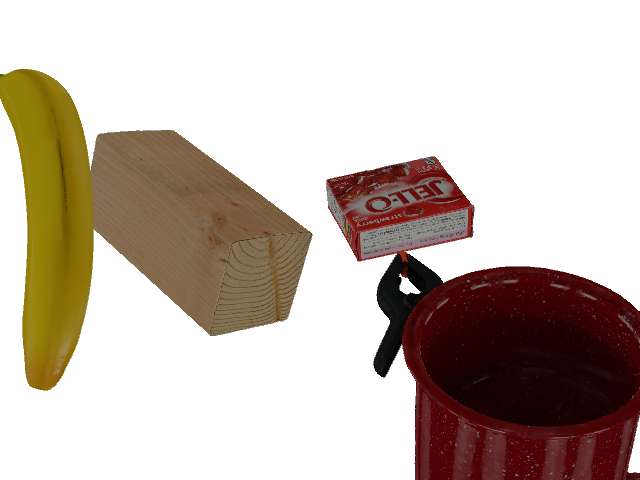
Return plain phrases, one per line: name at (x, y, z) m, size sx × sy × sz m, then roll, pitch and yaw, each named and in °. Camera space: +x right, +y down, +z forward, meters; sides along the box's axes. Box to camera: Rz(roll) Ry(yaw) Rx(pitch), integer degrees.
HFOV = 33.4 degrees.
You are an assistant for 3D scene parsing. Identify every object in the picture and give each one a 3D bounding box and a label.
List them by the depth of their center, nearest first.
mug at (0.089, 0.071, 0.405) m, size 0.117 × 0.081 × 0.093 m, roll 5°, pitch 36°, yaw 11°
banana at (-0.152, -0.019, 0.596) m, size 0.037 × 0.198 × 0.070 m, roll 1°, pitch -23°, yaw -36°
gelatin box at (0.056, -0.025, 0.768) m, size 0.089 × 0.030 × 0.073 m, roll -13°, pitch 36°, yaw -10°
wood block at (-0.114, -0.014, 0.941) m, size 0.090 × 0.091 × 0.206 m, roll -8°, pitch 34°, yaw -44°
clamp at (0.117, 0.082, 1.179) m, size 0.120 × 0.171 × 0.039 m, roll 5°, pitch -43°, yaw -5°
